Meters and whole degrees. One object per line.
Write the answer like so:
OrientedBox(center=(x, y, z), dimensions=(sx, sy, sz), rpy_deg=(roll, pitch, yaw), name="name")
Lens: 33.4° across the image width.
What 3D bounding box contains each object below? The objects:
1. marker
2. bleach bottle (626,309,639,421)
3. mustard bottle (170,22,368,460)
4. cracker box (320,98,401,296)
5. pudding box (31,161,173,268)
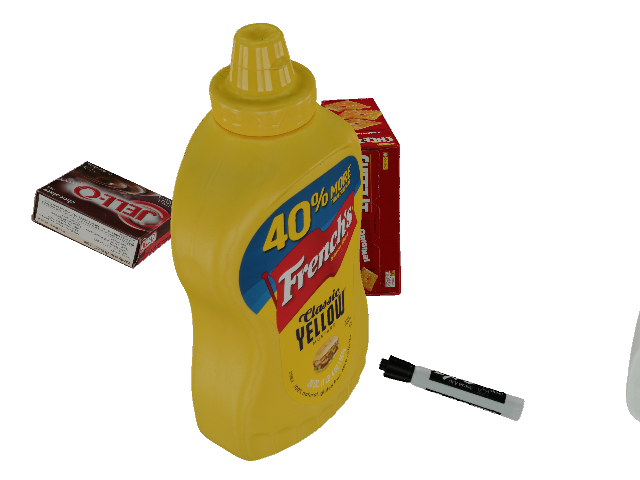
OrientedBox(center=(0.107, 0.120, 0.877), dimensions=(0.121, 0.020, 0.020), rpy_deg=(18, 2, 5), name="marker")
OrientedBox(center=(0.281, 0.057, 0.759), dimensions=(0.103, 0.068, 0.250), rpy_deg=(11, 22, 19), name="bleach bottle")
OrientedBox(center=(-0.019, -0.001, 0.451), dimensions=(0.058, 0.192, 0.096), rpy_deg=(26, 46, 32), name="mustard bottle")
OrientedBox(center=(0.041, -0.054, 1.175), dimensions=(0.072, 0.164, 0.213), rpy_deg=(-3, 21, -3), name="cracker box")
OrientedBox(center=(-0.198, -0.026, 1.001), dimensions=(0.113, 0.039, 0.090), rpy_deg=(22, 27, 11), name="pudding box")
